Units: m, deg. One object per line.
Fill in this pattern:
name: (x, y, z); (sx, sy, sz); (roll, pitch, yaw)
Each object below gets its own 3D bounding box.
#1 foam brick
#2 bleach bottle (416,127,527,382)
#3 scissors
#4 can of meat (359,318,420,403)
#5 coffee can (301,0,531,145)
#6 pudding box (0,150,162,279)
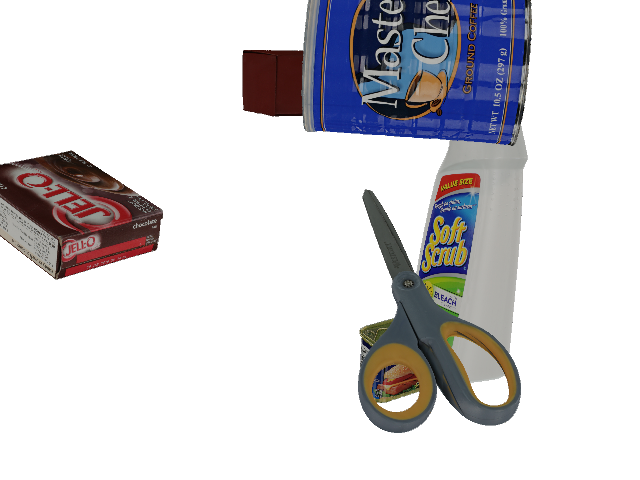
foam brick: (-0.020, -0.132, 0.896); (0.078, 0.051, 0.053); (-6, 16, -35)
bleach bottle: (0.126, -0.013, 0.909); (0.068, 0.251, 0.103); (-3, 15, -29)
scissors: (0.039, 0.041, 0.628); (0.096, 0.016, 0.202); (-22, 45, -18)
can of meat: (0.098, 0.149, 1.345); (0.101, 0.084, 0.058); (-13, 29, -29)
coffee can: (0.062, -0.119, 0.709); (0.140, 0.103, 0.103); (4, 0, 4)
pudding box: (-0.183, -0.021, 0.763); (0.114, 0.039, 0.089); (29, 30, 33)
